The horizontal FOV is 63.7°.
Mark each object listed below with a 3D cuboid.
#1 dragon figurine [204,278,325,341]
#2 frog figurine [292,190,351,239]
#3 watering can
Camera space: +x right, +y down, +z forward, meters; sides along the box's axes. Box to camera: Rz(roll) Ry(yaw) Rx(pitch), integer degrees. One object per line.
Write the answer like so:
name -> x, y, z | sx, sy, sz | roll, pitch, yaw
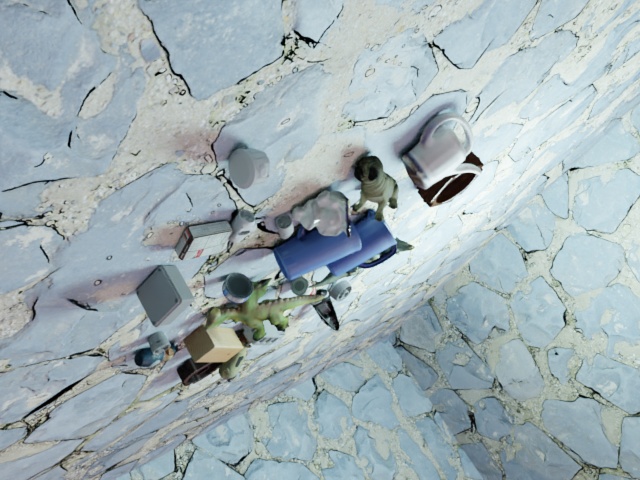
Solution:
dragon figurine -> -0.180, 0.206, 1.681 | 0.412, 0.124, 0.237 | -24, -33, -13
frog figurine -> 0.004, -0.071, 1.408 | 0.159, 0.126, 0.134 | 1, -42, 4
watering can -> 0.369, -0.233, 1.527 | 0.223, 0.106, 0.342 | -39, -40, 6
